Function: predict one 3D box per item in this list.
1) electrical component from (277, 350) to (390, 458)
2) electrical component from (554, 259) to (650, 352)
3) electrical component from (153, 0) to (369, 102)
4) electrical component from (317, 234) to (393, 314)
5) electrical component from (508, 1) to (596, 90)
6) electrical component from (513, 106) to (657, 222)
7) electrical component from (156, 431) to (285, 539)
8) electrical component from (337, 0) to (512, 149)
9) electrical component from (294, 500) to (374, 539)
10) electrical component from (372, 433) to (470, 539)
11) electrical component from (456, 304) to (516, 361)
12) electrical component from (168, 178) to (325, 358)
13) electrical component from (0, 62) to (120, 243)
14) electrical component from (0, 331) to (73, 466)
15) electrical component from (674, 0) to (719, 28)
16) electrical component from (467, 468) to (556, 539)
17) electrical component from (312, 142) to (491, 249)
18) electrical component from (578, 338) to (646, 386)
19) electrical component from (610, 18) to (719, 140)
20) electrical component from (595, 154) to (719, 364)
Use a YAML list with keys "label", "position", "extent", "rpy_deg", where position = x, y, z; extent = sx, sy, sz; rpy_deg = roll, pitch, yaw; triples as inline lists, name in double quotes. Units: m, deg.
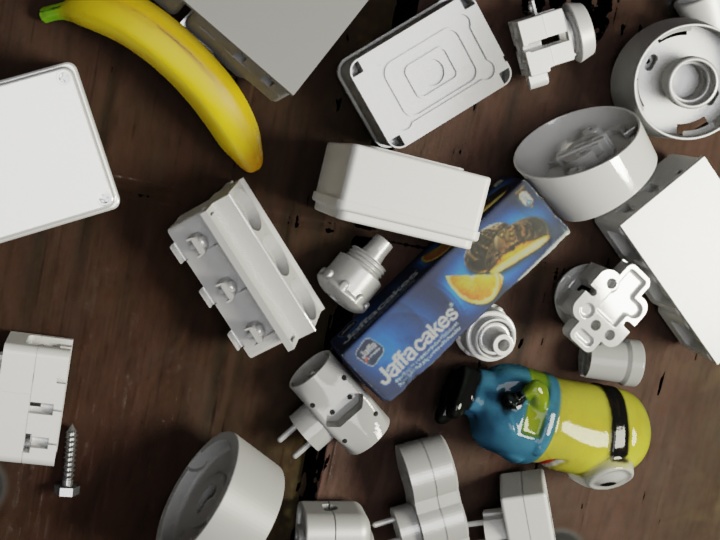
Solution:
- label: "electrical component"
  position: [-0.030, 0.118, 0.864]
  extent: [0.079, 0.043, 0.077]
  rpy_deg: [-41, 105, -3]
- label: "electrical component"
  position: [0.195, 0.026, 0.888]
  extent: [0.058, 0.057, 0.078]
  rpy_deg: [41, 90, -15]
- label: "electrical component"
  position: [-0.095, -0.221, 0.772]
  extent: [0.186, 0.060, 0.105]
  rpy_deg: [40, 78, -15]
- label: "electrical component"
  position: [0.000, 0.000, 0.851]
  extent: [0.048, 0.048, 0.062]
  rpy_deg: [42, 83, -15]
- label: "electrical component"
  position: [0.153, -0.183, 0.850]
  extent: [0.055, 0.048, 0.066]
  rpy_deg: [-17, 103, 0]
- label: "electrical component"
  position: [0.180, -0.087, 0.847]
  extent: [0.099, 0.099, 0.064]
  rpy_deg: [-40, 111, -3]
- label: "electrical component"
  position: [-0.102, 0.186, 0.832]
  extent: [0.060, 0.108, 0.108]
  rpy_deg: [35, 91, -21]
- label: "electrical component"
  position: [0.048, -0.151, 0.826]
  extent: [0.113, 0.057, 0.078]
  rpy_deg: [-32, 104, -5]
- label: "electrical component"
  position: [-0.022, 0.240, 0.882]
  extent: [0.059, 0.054, 0.095]
  rpy_deg: [3, 99, -12]
- label: "electrical component"
  position: [0.047, 0.210, 0.892]
  extent: [0.074, 0.052, 0.138]
  rpy_deg: [-15, 102, -9]
- label: "electrical component"
  position: [0.106, 0.054, 0.872]
  extent: [0.048, 0.062, 0.048]
  rpy_deg: [-2, 100, -12]
- label: "electrical component"
  position: [-0.088, 0.001, 0.821]
  extent: [0.063, 0.078, 0.121]
  rpy_deg: [-27, 105, 17]
- label: "electrical component"
  position: [-0.242, -0.084, 0.778]
  extent: [0.109, 0.056, 0.108]
  rpy_deg: [-18, 103, -8]
- label: "electrical component"
  position: [-0.252, 0.096, 0.811]
  extent: [0.056, 0.050, 0.089]
  rpy_deg: [8, 98, -13]
- label: "electrical component"
  position: [0.288, -0.195, 0.878]
  extent: [0.044, 0.044, 0.065]
  rpy_deg: [-28, 109, -6]
- label: "electrical component"
  position: [0.125, 0.220, 0.913]
  extent: [0.076, 0.047, 0.083]
  rpy_deg: [-9, 106, 9]
- label: "electrical component"
  position: [0.029, -0.058, 0.813]
  extent: [0.109, 0.109, 0.056]
  rpy_deg: [13, 94, -14]
- label: "electrical component"
  position: [0.212, 0.077, 0.910]
  extent: [0.046, 0.040, 0.040]
  rpy_deg: [7, 98, -7]
- label: "electrical component"
  position: [0.256, -0.150, 0.858]
  extent: [0.099, 0.064, 0.099]
  rpy_deg: [0, 105, -1]
- label: "electrical component"
  position: [0.277, -0.011, 0.896]
  extent: [0.089, 0.062, 0.150]
  rpy_deg: [-39, 105, -3]
